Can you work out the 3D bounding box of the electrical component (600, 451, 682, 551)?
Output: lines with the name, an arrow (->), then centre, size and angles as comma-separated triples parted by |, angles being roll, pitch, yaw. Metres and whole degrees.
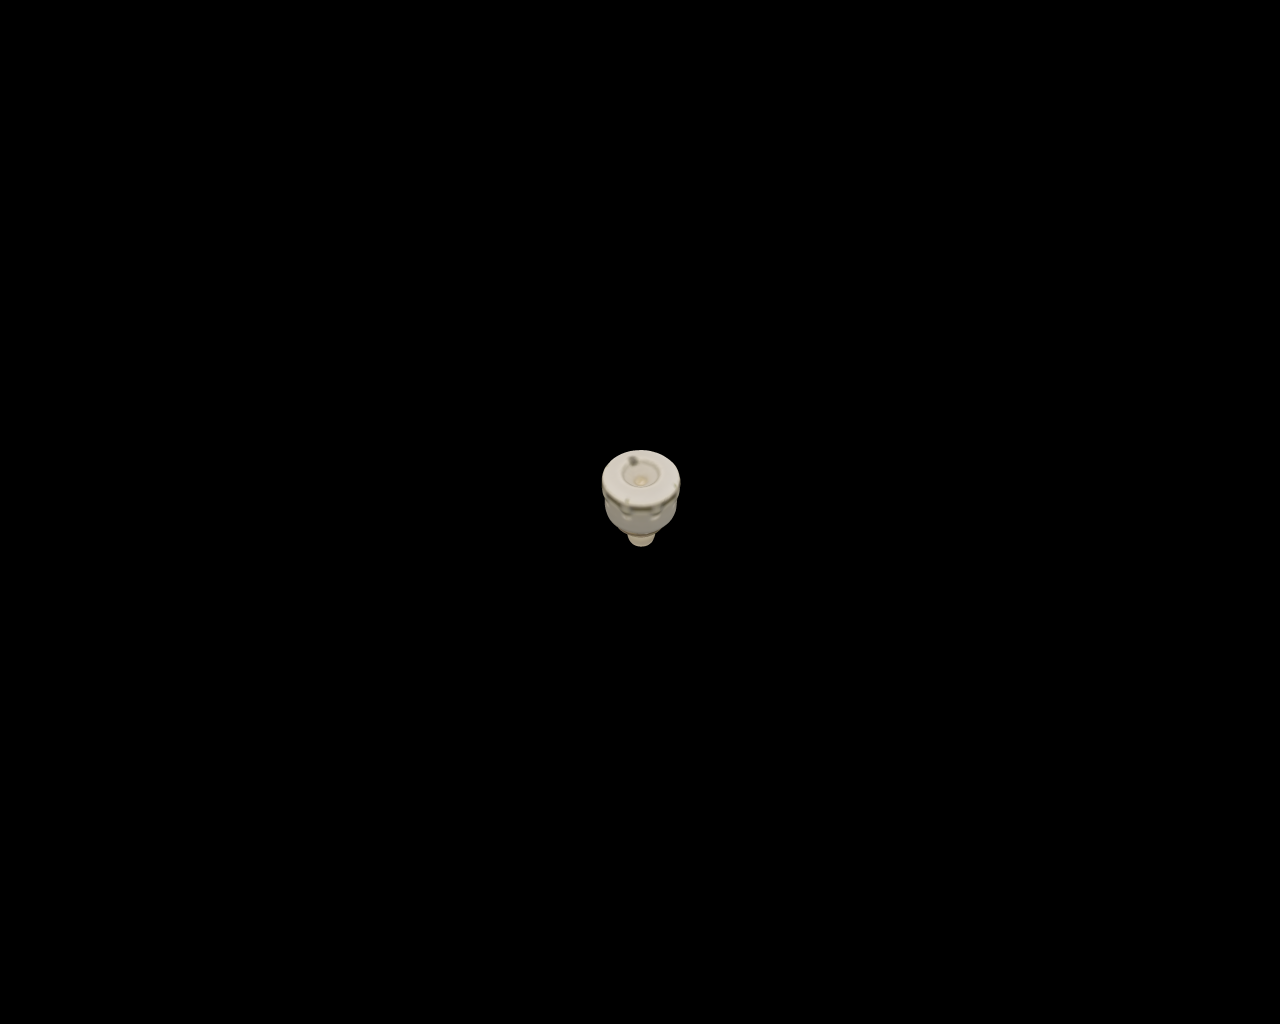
electrical component -> 0.001, -0.003, 0.650 | 0.048, 0.048, 0.062 | 0, -42, 0
